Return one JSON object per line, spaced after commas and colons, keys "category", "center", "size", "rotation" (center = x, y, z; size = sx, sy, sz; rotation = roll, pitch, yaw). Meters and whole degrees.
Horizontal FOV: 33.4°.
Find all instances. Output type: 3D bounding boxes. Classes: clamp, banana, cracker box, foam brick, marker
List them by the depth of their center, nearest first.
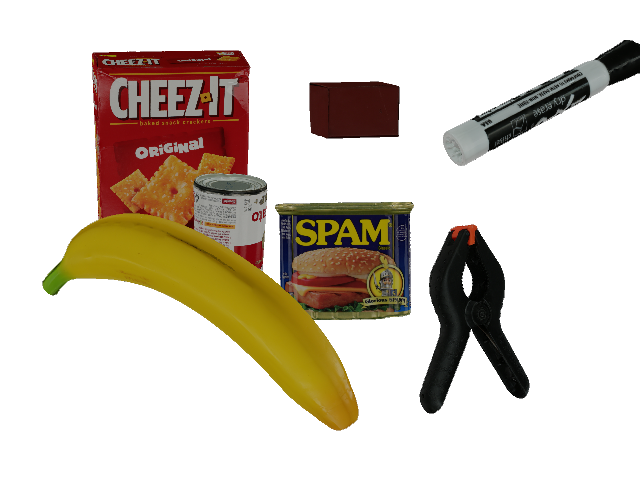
{"category": "marker", "center": [0.116, -0.071, 0.540], "size": [0.121, 0.020, 0.020], "rotation": [-28, 8, -16]}
{"category": "banana", "center": [-0.061, 0.031, 0.567], "size": [0.198, 0.070, 0.037], "rotation": [24, 37, 19]}
{"category": "clamp", "center": [0.129, 0.074, 0.968], "size": [0.120, 0.171, 0.039], "rotation": [-14, 1, -38]}
{"category": "foam brick", "center": [0.033, -0.129, 1.057], "size": [0.078, 0.051, 0.053], "rotation": [-4, 14, -20]}
{"category": "cracker box", "center": [-0.163, -0.095, 1.169], "size": [0.164, 0.214, 0.072], "rotation": [-4, 26, -15]}

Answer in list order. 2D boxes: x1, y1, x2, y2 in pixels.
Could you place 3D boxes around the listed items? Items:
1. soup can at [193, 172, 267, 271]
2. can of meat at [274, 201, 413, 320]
{"category": "soup can", "center": [-0.084, -0.004, 0.964], "size": [0.068, 0.102, 0.068], "rotation": [4, 17, -1]}
{"category": "can of meat", "center": [0.018, 0.014, 0.791], "size": [0.102, 0.084, 0.057], "rotation": [0, 4, 3]}
